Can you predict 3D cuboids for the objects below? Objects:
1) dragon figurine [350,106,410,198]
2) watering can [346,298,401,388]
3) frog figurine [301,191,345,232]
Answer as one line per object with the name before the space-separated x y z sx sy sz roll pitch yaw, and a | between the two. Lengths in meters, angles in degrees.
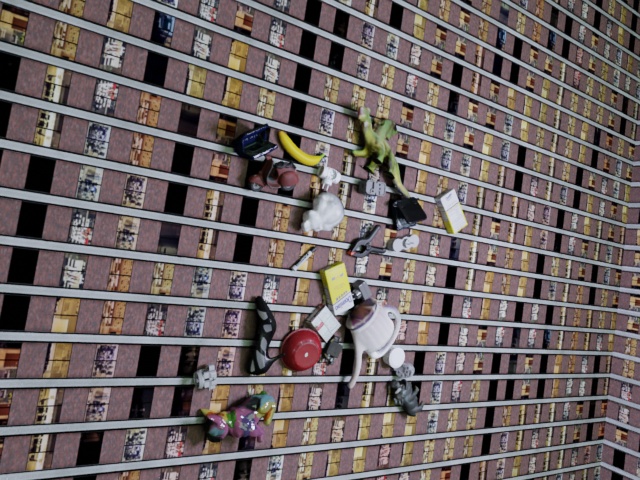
dragon figurine | 0.256 -0.361 1.988 0.405 0.122 0.247 38 64 -36
watering can | 0.175 0.369 1.943 0.352 0.104 0.221 -46 113 -23
frog figurine | 0.006 -0.092 1.818 0.162 0.123 0.134 -35 130 -39
